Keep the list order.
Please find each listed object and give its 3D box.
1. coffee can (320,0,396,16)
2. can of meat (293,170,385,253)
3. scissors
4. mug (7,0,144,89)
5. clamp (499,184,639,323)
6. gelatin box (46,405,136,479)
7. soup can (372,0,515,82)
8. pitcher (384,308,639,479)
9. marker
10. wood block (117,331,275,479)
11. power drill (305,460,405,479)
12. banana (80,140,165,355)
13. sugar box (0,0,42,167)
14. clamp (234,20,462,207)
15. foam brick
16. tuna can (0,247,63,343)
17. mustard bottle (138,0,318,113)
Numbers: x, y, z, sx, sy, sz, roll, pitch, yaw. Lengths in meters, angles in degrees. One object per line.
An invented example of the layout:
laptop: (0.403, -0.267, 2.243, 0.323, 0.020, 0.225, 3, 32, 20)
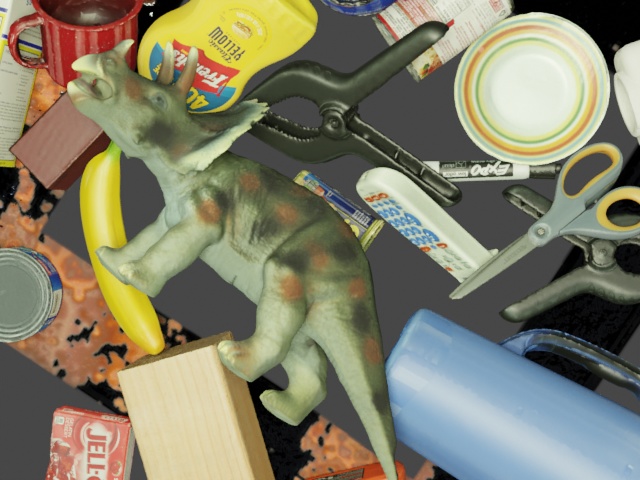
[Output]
coffee can: (0.029, -0.245, 0.875, 0.103, 0.140, 0.103, 0, 93, 6)
can of meat: (-0.006, 0.001, 0.936, 0.084, 0.057, 0.102, 36, 95, 6)
scissors: (0.204, 0.001, 0.889, 0.096, 0.016, 0.201, 36, 71, 14)
mug: (-0.209, -0.177, 0.914, 0.117, 0.081, 0.093, -21, 58, -24)
clamp: (0.233, 0.005, 0.918, 0.171, 0.039, 0.120, -5, 84, -1)
gelatin box: (-0.211, 0.202, 0.981, 0.073, 0.030, 0.089, 9, 94, 5)
soup can: (0.105, -0.192, 0.906, 0.102, 0.068, 0.068, -36, 89, 6)
pitcher: (0.167, 0.151, 0.898, 0.243, 0.149, 0.145, 30, 111, 7)
marker: (0.150, -0.061, 0.933, 0.121, 0.020, 0.020, -1, 93, 6)
wood block: (-0.097, 0.195, 0.939, 0.090, 0.090, 0.206, -16, 91, 6)
power drill: (0.058, 0.296, 0.944, 0.184, 0.057, 0.187, -13, 91, 3)
banana: (-0.181, 0.008, 0.951, 0.037, 0.070, 0.198, -11, 87, -34)
sugar box: (-0.284, -0.154, 0.938, 0.048, 0.093, 0.176, 13, 94, 5)
clamp: (0.024, -0.099, 0.915, 0.210, 0.036, 0.164, -1, 119, 26)
foam brick: (-0.227, -0.089, 0.955, 0.078, 0.053, 0.051, -44, 87, 6)
tuna can: (-0.281, 0.049, 0.978, 0.086, 0.033, 0.086, 0, 93, 6)
mustard bottle: (-0.100, -0.160, 0.917, 0.192, 0.058, 0.096, -36, 118, 29)
